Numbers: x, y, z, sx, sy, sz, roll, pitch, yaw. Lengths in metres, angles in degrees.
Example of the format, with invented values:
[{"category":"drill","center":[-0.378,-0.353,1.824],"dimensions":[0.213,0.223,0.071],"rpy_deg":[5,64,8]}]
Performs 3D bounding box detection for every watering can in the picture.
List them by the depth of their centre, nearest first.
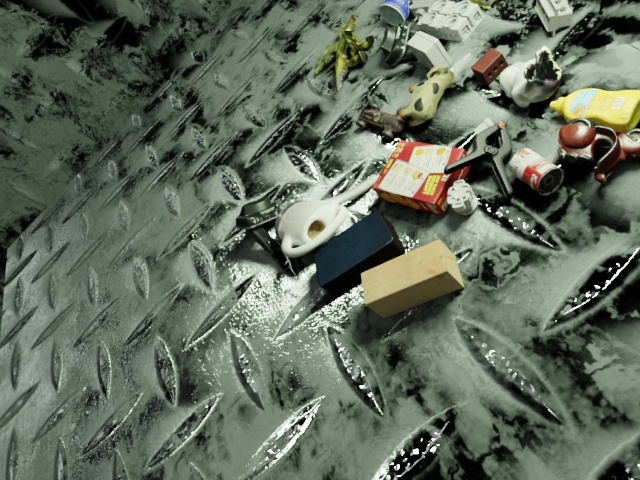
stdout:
[{"category":"watering can","center":[0.005,-0.075,1.482],"dimensions":[0.353,0.102,0.225],"rpy_deg":[-45,30,-24]}]

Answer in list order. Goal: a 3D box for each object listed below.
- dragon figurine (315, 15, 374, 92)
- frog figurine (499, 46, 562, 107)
[{"category":"dragon figurine","center":[0.068,-0.678,1.917],"dimensions":[0.241,0.121,0.417],"rpy_deg":[-15,47,56]},{"category":"frog figurine","center":[0.521,-0.395,1.298],"dimensions":[0.158,0.122,0.139],"rpy_deg":[144,145,-75]}]
